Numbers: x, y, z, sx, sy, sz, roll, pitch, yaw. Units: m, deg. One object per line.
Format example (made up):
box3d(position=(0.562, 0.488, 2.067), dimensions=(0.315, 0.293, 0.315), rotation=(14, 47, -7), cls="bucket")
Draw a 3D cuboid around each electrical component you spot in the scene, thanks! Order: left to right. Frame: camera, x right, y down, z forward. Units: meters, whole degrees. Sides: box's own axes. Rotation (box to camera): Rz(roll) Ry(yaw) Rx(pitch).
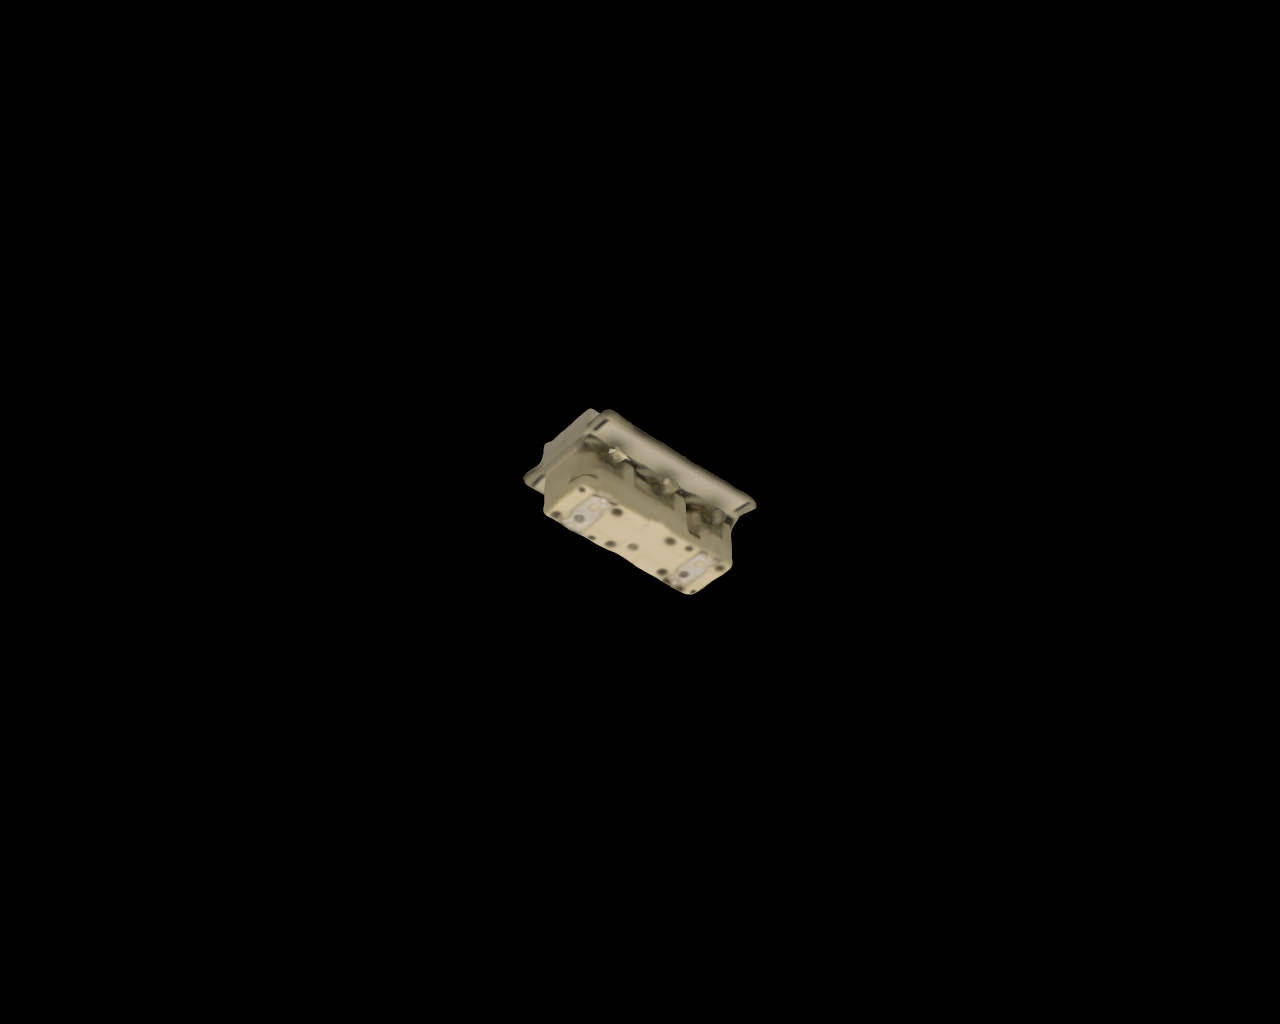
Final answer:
box3d(position=(0.001, -0.003, 0.650), dimensions=(0.121, 0.063, 0.078), rotation=(31, -50, -30), cls="electrical component")
